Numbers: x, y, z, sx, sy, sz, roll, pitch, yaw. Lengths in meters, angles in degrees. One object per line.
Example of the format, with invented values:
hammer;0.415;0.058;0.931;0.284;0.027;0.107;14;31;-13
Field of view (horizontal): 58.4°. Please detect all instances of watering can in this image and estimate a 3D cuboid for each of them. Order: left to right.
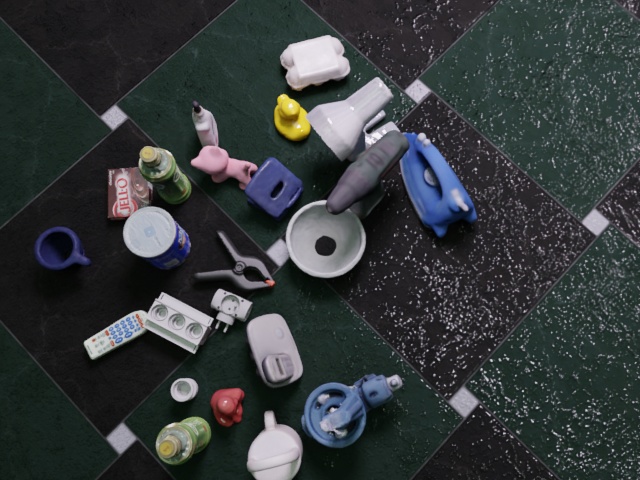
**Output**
watering can;-0.080;0.412;1.068;0.101;0.194;0.173;-32;79;-7

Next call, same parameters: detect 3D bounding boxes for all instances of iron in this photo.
iron;0.243;-0.144;1.225;0.118;0.141;0.258;-25;79;-6

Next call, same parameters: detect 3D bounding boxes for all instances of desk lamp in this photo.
desk lamp;0.074;-0.246;1.209;0.203;0.213;0.118;-36;80;-8

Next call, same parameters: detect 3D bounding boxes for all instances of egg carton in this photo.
egg carton;-0.012;-0.407;1.317;0.150;0.069;0.107;-17;78;-4

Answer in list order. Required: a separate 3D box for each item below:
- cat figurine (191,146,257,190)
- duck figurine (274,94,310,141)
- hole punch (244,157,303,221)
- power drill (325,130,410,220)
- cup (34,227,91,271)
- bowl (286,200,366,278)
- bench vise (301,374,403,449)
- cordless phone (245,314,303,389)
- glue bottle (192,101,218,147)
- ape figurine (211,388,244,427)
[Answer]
cat figurine;-0.206;-0.165;1.235;0.127;0.118;0.067;11;77;2
duck figurine;-0.063;-0.278;1.279;0.077;0.086;0.104;-30;79;-7
hole punch;-0.096;-0.110;1.238;0.101;0.091;0.109;34;79;7
power drill;0.092;-0.116;1.182;0.075;0.208;0.230;39;80;8
cup;-0.520;0.031;1.198;0.117;0.095;0.092;23;78;5
bowl;0.011;0.004;1.223;0.167;0.075;0.167;0;77;-1
bench vise;0.054;0.305;1.081;0.121;0.220;0.207;44;80;9
cordless phone;-0.095;0.215;1.117;0.094;0.185;0.147;-24;78;-6
glue bottle;-0.250;-0.252;1.226;0.037;0.173;0.078;-9;77;-2
ape figurine;-0.184;0.329;1.138;0.076;0.092;0.078;39;80;8
